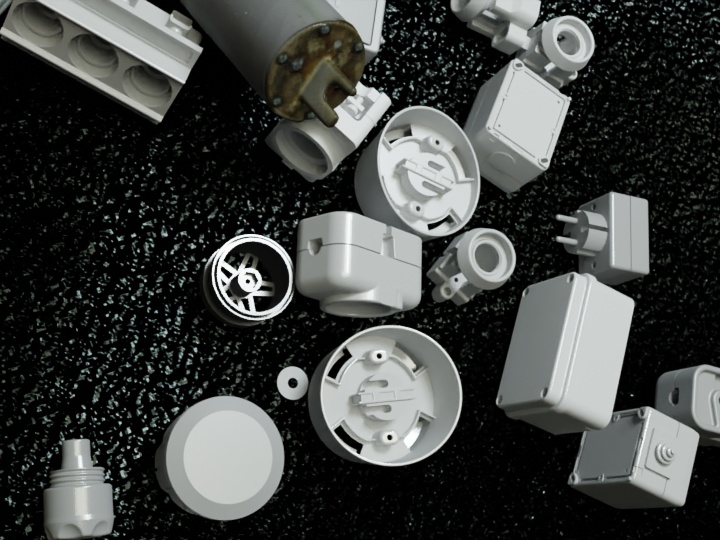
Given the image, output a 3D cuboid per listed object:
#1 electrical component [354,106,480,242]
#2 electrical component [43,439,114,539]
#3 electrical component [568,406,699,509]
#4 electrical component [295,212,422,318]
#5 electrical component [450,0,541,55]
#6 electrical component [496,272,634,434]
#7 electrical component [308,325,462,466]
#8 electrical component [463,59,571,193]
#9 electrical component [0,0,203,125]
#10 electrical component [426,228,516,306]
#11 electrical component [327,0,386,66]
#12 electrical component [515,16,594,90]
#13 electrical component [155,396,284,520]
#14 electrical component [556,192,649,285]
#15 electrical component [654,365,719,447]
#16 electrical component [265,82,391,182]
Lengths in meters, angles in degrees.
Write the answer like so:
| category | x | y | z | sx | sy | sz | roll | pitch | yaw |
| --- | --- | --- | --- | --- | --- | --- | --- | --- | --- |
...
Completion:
| category | x | y | z | sx | sy | sz | roll | pitch | yaw |
| --- | --- | --- | --- | --- | --- | --- | --- | --- | --- |
| electrical component | 0.046 | -0.070 | 0.828 | 0.099 | 0.064 | 0.099 | 6 | 75 | -23 |
| electrical component | -0.180 | 0.139 | 0.684 | 0.043 | 0.043 | 0.062 | 0 | 76 | -25 |
| electrical component | 0.219 | 0.148 | 0.835 | 0.061 | 0.096 | 0.061 | 27 | 67 | -17 |
| electrical component | 0.000 | 0.000 | 0.781 | 0.095 | 0.054 | 0.059 | 18 | 68 | -46 |
| electrical component | 0.113 | -0.228 | 0.903 | 0.057 | 0.058 | 0.078 | 20 | 70 | -22 |
| electrical component | 0.159 | 0.065 | 0.839 | 0.057 | 0.078 | 0.113 | 25 | 68 | -20 |
| electrical component | 0.015 | 0.092 | 0.773 | 0.099 | 0.064 | 0.099 | 6 | 75 | -23 |
| electrical component | 0.124 | -0.120 | 0.882 | 0.062 | 0.061 | 0.096 | 32 | 58 | -15 |
| electrical component | -0.176 | -0.165 | 0.748 | 0.121 | 0.078 | 0.063 | 29 | 45 | -16 |
| electrical component | 0.089 | -0.005 | 0.836 | 0.048 | 0.055 | 0.066 | 44 | 64 | -9 |
| electrical component | -0.021 | -0.194 | 0.829 | 0.096 | 0.061 | 0.061 | 14 | 72 | -21 |
| electrical component | 0.166 | -0.185 | 0.916 | 0.066 | 0.055 | 0.048 | 26 | 68 | -17 |
| electrical component | -0.096 | 0.127 | 0.721 | 0.080 | 0.051 | 0.080 | 6 | 75 | -23 |
| electrical component | 0.196 | -0.029 | 0.896 | 0.077 | 0.047 | 0.065 | 10 | 73 | -23 |
| electrical component | 0.297 | 0.116 | 0.900 | 0.095 | 0.059 | 0.053 | 16 | 71 | -21 |
| electrical component | -0.027 | -0.105 | 0.788 | 0.050 | 0.089 | 0.055 | 41 | 64 | -11 |
